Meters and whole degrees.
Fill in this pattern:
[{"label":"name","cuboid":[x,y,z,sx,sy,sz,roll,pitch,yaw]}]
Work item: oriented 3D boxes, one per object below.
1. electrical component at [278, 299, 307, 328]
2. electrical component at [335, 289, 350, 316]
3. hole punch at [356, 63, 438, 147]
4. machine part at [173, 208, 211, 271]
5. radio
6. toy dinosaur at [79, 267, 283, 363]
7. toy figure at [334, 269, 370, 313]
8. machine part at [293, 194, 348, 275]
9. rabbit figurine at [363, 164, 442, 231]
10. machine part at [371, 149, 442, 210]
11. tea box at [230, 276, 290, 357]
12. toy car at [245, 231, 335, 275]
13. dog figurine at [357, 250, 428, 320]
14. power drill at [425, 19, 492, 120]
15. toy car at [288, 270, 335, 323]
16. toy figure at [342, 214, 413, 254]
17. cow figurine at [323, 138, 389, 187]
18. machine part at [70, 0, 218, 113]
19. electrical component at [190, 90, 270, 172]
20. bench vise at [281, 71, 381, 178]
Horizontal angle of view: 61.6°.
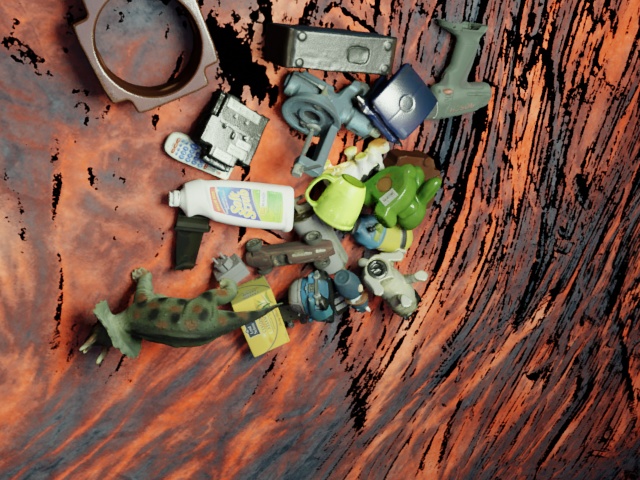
[{"label":"electrical component","cuboid":[-0.058,0.163,1.304,0.078,0.045,0.102,-15,123,18]},{"label":"electrical component","cuboid":[0.034,0.146,1.332,0.119,0.048,0.074,-27,123,-11]},{"label":"hole punch","cuboid":[0.156,-0.268,1.057,0.142,0.092,0.116,44,59,-26]},{"label":"machine part","cuboid":[-0.272,0.002,1.123,0.084,0.039,0.138,5,113,-32]},{"label":"radio","cuboid":[0.022,-0.355,1.003,0.229,0.131,0.073,-5,117,-22]},{"label":"toy dinosaur","cuboid":[-0.285,0.162,1.081,0.405,0.192,0.131,1,128,1]},{"label":"toy figure","cuboid":[0.080,0.124,1.269,0.058,0.064,0.154,-46,140,-8]},{"label":"machine part","cuboid":[-0.002,-0.004,1.216,0.079,0.079,0.243,-34,126,-4]},{"label":"rabbit figurine","cuboid":[0.183,-0.093,1.184,0.159,0.121,0.170,-49,141,2]},{"label":"machine part","cuboid":[0.196,-0.126,1.251,0.179,0.056,0.179,-10,121,-18]},{"label":"tea box","cuboid":[-0.144,0.179,1.258,0.098,0.068,0.169,-25,125,-11]},{"label":"toy car","cuboid":[-0.069,0.033,1.174,0.202,0.053,0.089,-5,127,15]},{"label":"dog figurine","cuboid":[0.165,0.115,1.309,0.121,0.172,0.190,-44,165,-15]},{"label":"power drill","cuboid":[0.273,-0.358,1.146,0.232,0.086,0.207,-6,114,-20]},{"label":"toy car","cuboid":[-0.021,0.130,1.216,0.103,0.109,0.161,-5,160,10]},{"label":"toy figure","cuboid":[0.143,-0.016,1.273,0.180,0.082,0.089,21,109,-29]},{"label":"cow figurine","cuboid":[0.083,-0.153,1.179,0.167,0.068,0.098,-27,130,-5]},{"label":"machine part","cuboid":[-0.291,-0.334,0.904,0.201,0.087,0.201,-26,125,-9]},{"label":"electrical component","cuboid":[-0.175,-0.200,1.023,0.115,0.058,0.134,29,82,-30]},{"label":"bench vise","cuboid":[0.010,-0.215,1.054,0.223,0.129,0.240,31,65,-26]}]
